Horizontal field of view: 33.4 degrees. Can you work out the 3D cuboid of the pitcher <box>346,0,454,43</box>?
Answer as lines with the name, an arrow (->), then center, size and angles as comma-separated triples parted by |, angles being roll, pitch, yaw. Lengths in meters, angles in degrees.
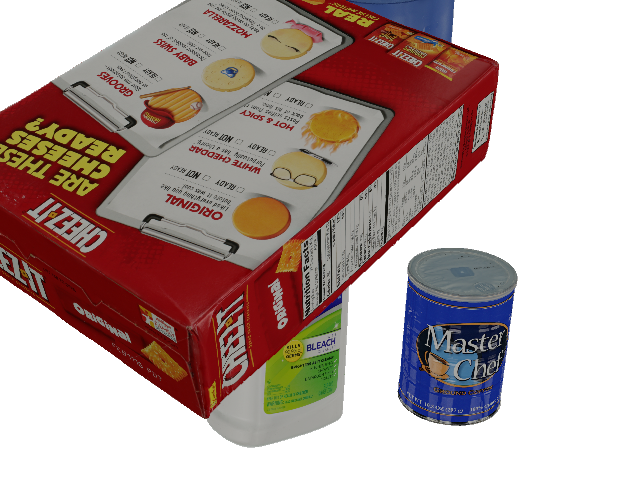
pitcher -> 0.051, -0.144, 1.015 | 0.149, 0.243, 0.144 | 9, 37, 15

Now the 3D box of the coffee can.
coffee can -> 0.130, 0.091, 1.028 | 0.103, 0.140, 0.103 | 2, 25, -1

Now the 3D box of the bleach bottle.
bleach bottle -> -0.027, 0.012, 0.747 | 0.102, 0.251, 0.068 | -10, 21, -35

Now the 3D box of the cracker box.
cracker box -> -0.043, -0.038, 0.510 | 0.164, 0.072, 0.213 | 29, 53, 28
